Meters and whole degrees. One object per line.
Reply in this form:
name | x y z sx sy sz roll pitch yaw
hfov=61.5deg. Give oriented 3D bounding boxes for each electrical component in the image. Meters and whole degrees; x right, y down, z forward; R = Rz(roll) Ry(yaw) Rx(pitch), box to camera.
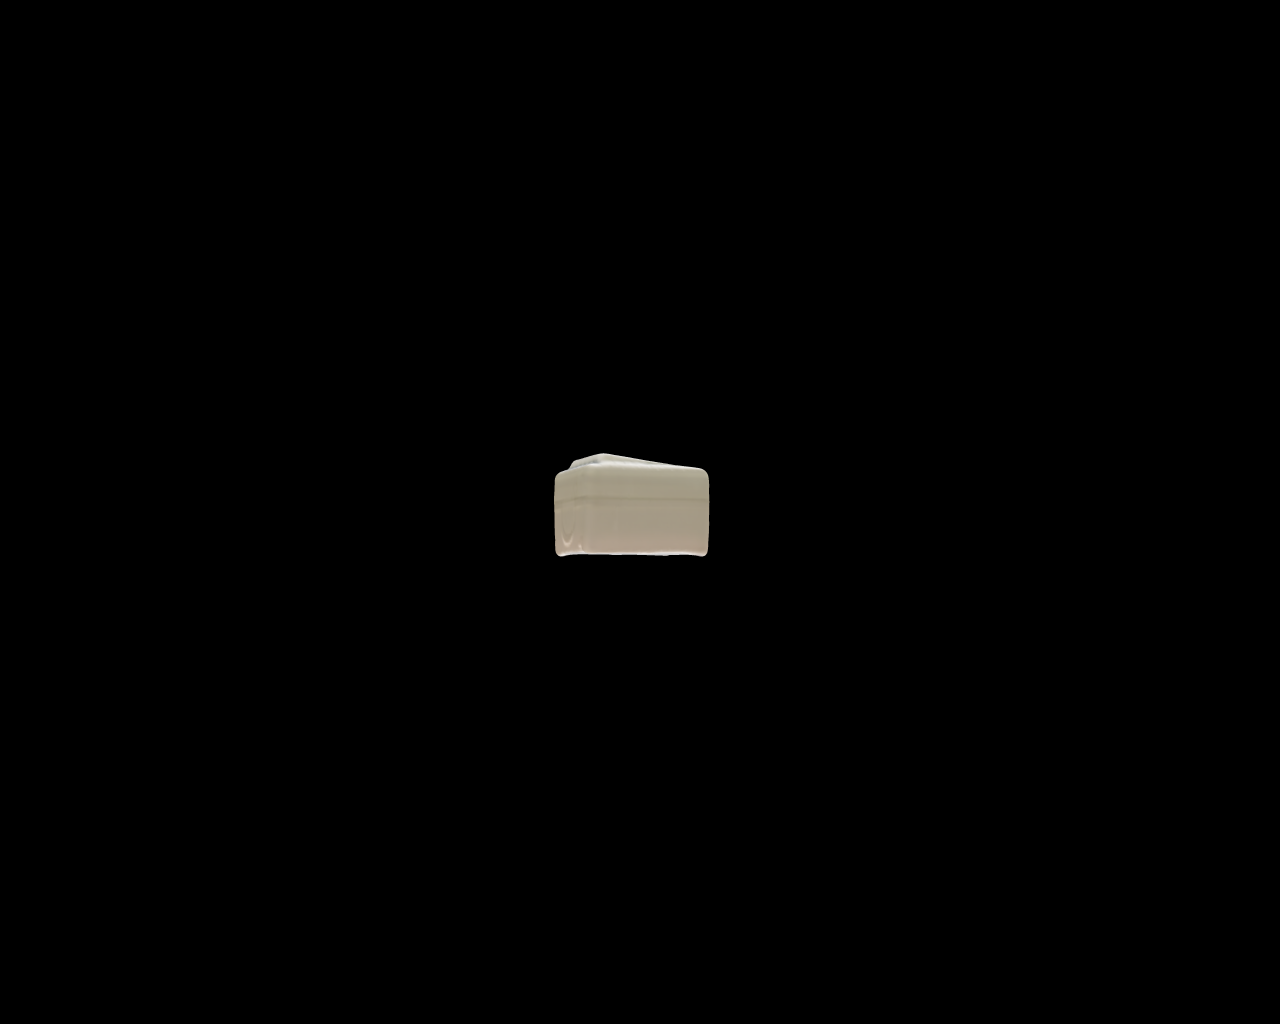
electrical component | 0.001 -0.003 0.650 0.096 0.061 0.061 1 -4 -23
